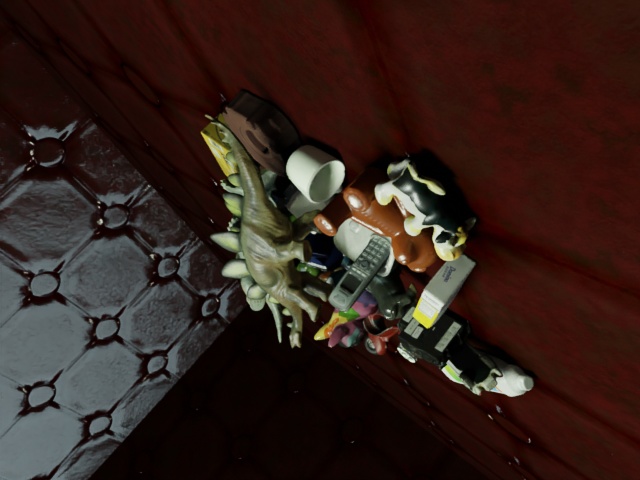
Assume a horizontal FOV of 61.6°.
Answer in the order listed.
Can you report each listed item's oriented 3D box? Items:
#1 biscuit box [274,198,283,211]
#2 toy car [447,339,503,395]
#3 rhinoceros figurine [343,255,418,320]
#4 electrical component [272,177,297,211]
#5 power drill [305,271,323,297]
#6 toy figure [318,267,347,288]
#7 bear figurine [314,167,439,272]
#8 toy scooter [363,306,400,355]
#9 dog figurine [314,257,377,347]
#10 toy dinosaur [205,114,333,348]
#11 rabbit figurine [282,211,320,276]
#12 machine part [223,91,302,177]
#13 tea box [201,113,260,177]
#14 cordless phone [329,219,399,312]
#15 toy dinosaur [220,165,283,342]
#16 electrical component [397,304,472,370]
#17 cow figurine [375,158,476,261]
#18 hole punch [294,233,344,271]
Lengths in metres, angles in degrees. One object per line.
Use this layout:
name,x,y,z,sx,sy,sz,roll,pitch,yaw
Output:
biscuit box,-0.106,-0.066,1.374,0.059,0.063,0.202,34,164,28
toy car,0.300,0.246,1.133,0.056,0.073,0.202,54,175,-35
rhinoceros figurine,0.118,0.076,1.093,0.190,0.112,0.073,56,177,26
electrical component,-0.054,-0.094,1.189,0.119,0.048,0.074,25,158,54
power drill,-0.009,0.098,1.426,0.232,0.086,0.207,10,-179,-19
toy figure,0.029,0.088,1.081,0.058,0.064,0.154,22,164,-26
bear figurine,0.109,-0.014,0.838,0.196,0.132,0.120,50,137,-6
toy scooter,0.154,0.185,1.307,0.135,0.075,0.184,-20,76,55
dog figurine,0.058,0.135,1.219,0.191,0.219,0.109,48,161,-24
toy dinosaur,-0.094,0.002,0.967,0.199,0.105,0.470,3,118,21
rabbit figurine,-0.058,0.013,1.302,0.159,0.121,0.170,-104,-10,-77
machine part,-0.106,-0.195,1.012,0.179,0.056,0.179,40,167,11
tea box,-0.187,-0.192,1.207,0.098,0.068,0.169,36,166,23
cordless phone,0.060,0.037,0.994,0.147,0.184,0.088,31,167,35
toy dinosaur,-0.136,0.013,1.171,0.192,0.131,0.404,-114,20,-61
electrical component,0.232,0.192,1.131,0.134,0.115,0.058,31,157,38
cow figurine,0.162,-0.041,0.746,0.167,0.068,0.098,45,158,-13
hole punch,-0.002,-0.003,1.147,0.116,0.142,0.092,14,159,16
